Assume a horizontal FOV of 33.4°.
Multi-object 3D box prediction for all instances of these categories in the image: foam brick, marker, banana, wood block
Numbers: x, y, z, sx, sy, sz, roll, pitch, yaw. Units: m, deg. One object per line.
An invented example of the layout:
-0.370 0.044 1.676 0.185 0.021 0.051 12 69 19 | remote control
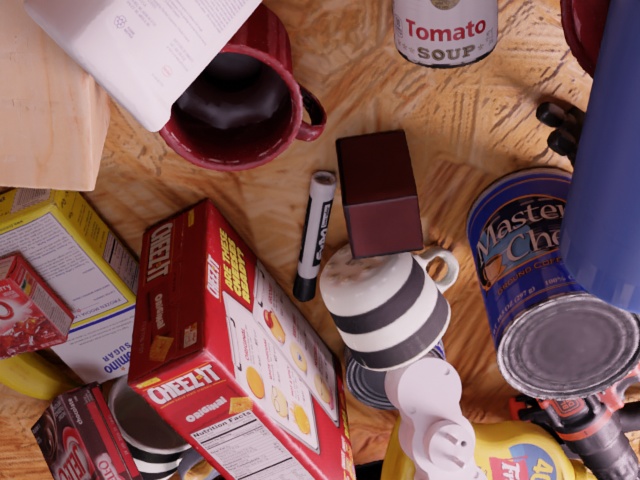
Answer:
0.042 -0.032 0.755 0.051 0.078 0.053 -9 131 4 | foam brick
-0.005 0.001 0.817 0.020 0.020 0.121 5 129 -7 | marker
-0.256 0.071 0.854 0.069 0.037 0.197 -29 126 6 | banana
-0.179 -0.140 0.646 0.090 0.091 0.206 3 130 -5 | wood block

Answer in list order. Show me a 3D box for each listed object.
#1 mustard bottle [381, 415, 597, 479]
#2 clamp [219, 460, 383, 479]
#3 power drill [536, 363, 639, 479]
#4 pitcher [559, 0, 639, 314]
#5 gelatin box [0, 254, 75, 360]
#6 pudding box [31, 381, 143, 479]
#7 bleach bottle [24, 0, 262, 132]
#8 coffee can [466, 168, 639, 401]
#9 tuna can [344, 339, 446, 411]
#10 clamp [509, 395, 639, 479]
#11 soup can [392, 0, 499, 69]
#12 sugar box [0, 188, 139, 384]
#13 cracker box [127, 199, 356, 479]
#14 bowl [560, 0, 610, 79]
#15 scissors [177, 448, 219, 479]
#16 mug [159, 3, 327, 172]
0.153 0.201 0.917 0.191 0.058 0.096 9 105 -13 | mustard bottle
-0.058 0.231 0.992 0.164 0.036 0.210 35 121 -19 | clamp
0.267 0.105 0.867 0.188 0.057 0.184 -31 108 17 | power drill
0.226 -0.077 0.625 0.149 0.145 0.243 9 131 3 | pitcher
-0.239 0.054 0.787 0.089 0.030 0.073 -16 130 21 | gelatin box
-0.190 0.173 0.864 0.039 0.090 0.114 -20 168 -31 | pudding box
-0.041 -0.182 0.588 0.251 0.068 0.102 -46 145 -3 | bleach bottle
0.166 0.029 0.769 0.103 0.140 0.103 -1 130 -2 | coffee can
0.063 0.102 0.894 0.086 0.034 0.086 -1 129 -2 | tuna can
0.250 0.178 0.961 0.171 0.039 0.120 7 119 -1 | clamp
0.076 -0.165 0.652 0.068 0.068 0.102 -5 130 2 | soup can
-0.187 0.034 0.819 0.093 0.048 0.176 -20 131 17 | sugar box
-0.054 0.101 0.804 0.072 0.164 0.213 -26 126 15 | cracker box
0.225 -0.168 0.664 0.162 0.055 0.162 -1 129 -2 | bowl
-0.094 0.207 0.942 0.096 0.016 0.202 -20 158 -21 | scissors
-0.048 -0.101 0.690 0.117 0.081 0.093 20 125 -18 | mug
